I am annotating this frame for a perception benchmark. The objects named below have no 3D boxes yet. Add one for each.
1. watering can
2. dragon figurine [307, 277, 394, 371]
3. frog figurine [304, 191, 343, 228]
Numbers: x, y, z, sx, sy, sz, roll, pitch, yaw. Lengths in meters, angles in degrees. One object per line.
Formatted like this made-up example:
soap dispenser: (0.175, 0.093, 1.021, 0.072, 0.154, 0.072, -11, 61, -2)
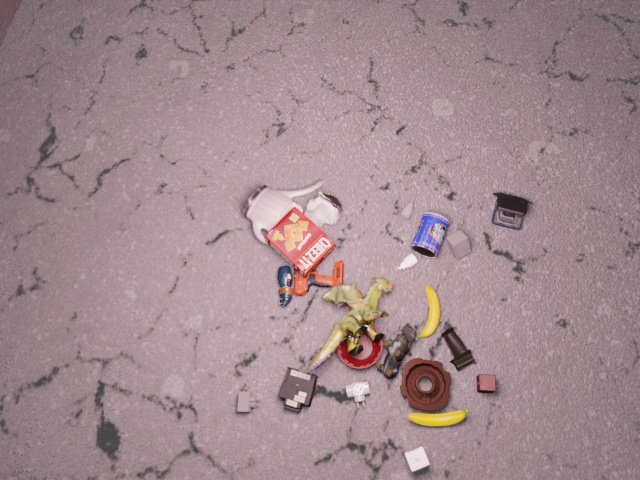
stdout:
watering can: (-0.157, -0.143, 2.031, 0.225, 0.102, 0.353, 30, 68, 13)
dragon figurine: (0.092, 0.260, 1.790, 0.412, 0.119, 0.247, -28, 46, -7)
frog figurine: (0.006, -0.101, 1.997, 0.137, 0.125, 0.157, 32, 112, -9)
